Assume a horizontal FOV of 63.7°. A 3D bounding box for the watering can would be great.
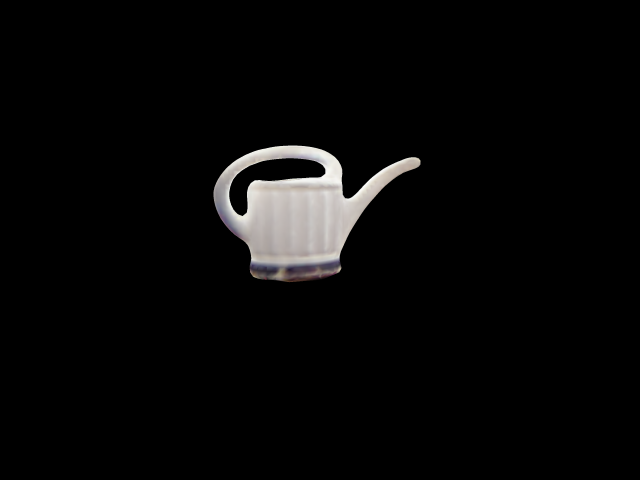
[{"bbox_3d":[0.003,-0.043,0.850,0.348,0.223,0.104,-2,8,-11],"label":"watering can"}]
